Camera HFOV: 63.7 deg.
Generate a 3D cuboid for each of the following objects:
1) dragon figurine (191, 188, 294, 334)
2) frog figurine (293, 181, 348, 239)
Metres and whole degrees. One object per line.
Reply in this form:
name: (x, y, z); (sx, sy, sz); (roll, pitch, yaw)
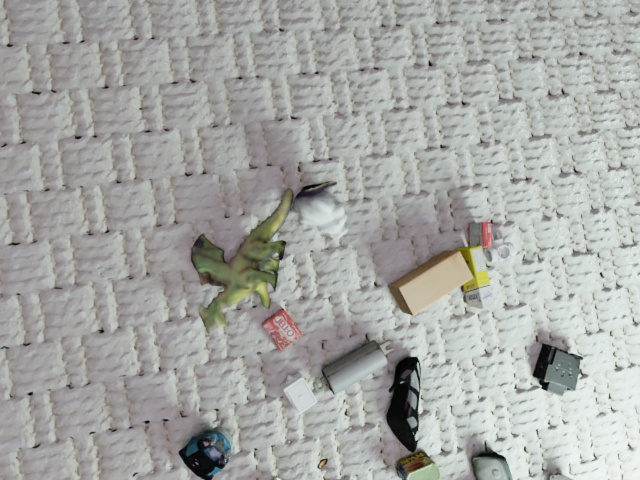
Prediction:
dragon figurine: (-0.217, 0.043, 1.345); (0.243, 0.121, 0.415); (10, 76, -3)
frog figurine: (0.004, -0.070, 1.387); (0.137, 0.124, 0.158); (-13, 100, 21)
